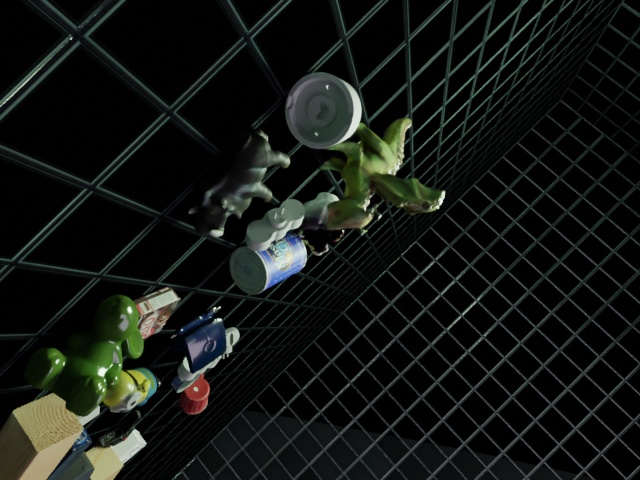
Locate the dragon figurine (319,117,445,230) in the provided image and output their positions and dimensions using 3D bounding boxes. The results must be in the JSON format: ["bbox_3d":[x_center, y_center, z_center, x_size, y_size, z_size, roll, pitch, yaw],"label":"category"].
[{"bbox_3d":[0.142,-0.134,1.040,0.416,0.245,0.119,-31,155,-36],"label":"dragon figurine"}]

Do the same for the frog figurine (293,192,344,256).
[{"bbox_3d":[0.004,-0.060,1.196,0.134,0.122,0.163,107,-5,-46],"label":"frog figurine"}]
